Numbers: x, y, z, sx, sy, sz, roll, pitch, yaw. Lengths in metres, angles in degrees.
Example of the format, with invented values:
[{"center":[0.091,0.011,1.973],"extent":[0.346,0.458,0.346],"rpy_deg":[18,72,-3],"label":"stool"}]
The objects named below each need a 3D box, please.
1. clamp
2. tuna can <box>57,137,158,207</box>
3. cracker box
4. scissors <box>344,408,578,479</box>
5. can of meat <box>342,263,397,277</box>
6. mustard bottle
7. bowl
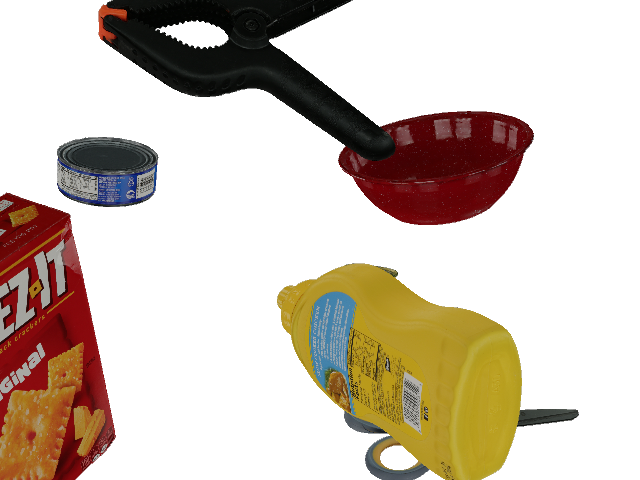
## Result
[{"center":[-0.043,-0.127,0.722],"extent":[0.209,0.164,0.036],"rpy_deg":[-1,-27,-11],"label":"clamp"},{"center":[-0.184,-0.060,0.923],"extent":[0.086,0.034,0.086],"rpy_deg":[6,24,-3],"label":"tuna can"},{"center":[-0.229,0.101,0.741],"extent":[0.072,0.214,0.164],"rpy_deg":[15,37,26],"label":"cracker box"},{"center":[0.119,0.165,0.882],"extent":[0.201,0.016,0.096],"rpy_deg":[7,41,0],"label":"scissors"},{"center":[0.039,0.075,1.087],"extent":[0.057,0.084,0.102],"rpy_deg":[8,11,16],"label":"can of meat"},{"center":[0.035,0.067,0.654],"extent":[0.058,0.096,0.192],"rpy_deg":[-18,28,-33],"label":"mustard bottle"},{"center":[0.099,-0.056,0.891],"extent":[0.162,0.055,0.162],"rpy_deg":[-10,24,4],"label":"bowl"}]
